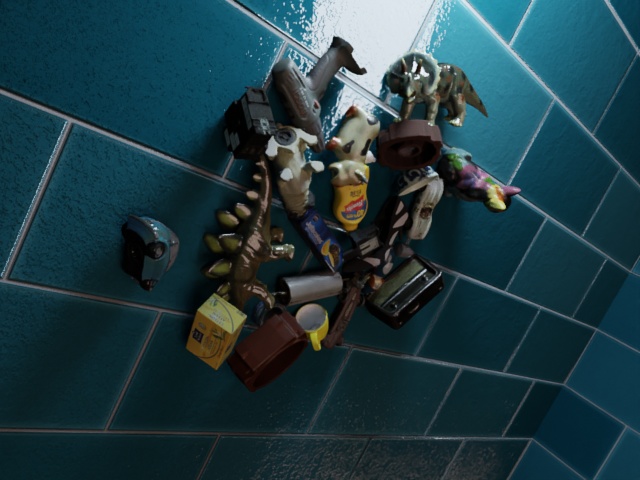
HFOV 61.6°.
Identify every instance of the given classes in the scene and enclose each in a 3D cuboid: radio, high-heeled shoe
[{"bbox_3d":[0.257,0.155,1.620,0.229,0.131,0.073,-39,133,-14],"label":"radio"},{"bbox_3d":[0.151,-0.017,1.488,0.249,0.086,0.145,-31,124,-26],"label":"high-heeled shoe"}]

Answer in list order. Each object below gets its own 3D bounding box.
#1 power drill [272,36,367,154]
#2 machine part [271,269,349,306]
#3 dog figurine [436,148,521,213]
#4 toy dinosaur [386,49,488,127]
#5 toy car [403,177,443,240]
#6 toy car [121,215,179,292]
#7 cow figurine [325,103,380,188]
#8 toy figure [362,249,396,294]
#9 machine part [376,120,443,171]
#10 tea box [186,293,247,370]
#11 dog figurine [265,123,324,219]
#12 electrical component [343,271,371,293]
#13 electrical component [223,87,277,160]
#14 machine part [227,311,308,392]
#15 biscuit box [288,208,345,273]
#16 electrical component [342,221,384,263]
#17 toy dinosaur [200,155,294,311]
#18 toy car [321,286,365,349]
[{"bbox_3d":[0.006,-0.338,1.214,0.207,0.086,0.231,-42,129,-2],"label":"power drill"},{"bbox_3d":[-0.028,0.124,1.424,0.243,0.079,0.079,-10,119,-33],"label":"machine part"},{"bbox_3d":[0.460,-0.163,1.550,0.108,0.219,0.191,-46,133,-13],"label":"dog figurine"},{"bbox_3d":[0.313,-0.392,1.394,0.405,0.131,0.192,-16,122,-38],"label":"toy dinosaur"},{"bbox_3d":[0.305,-0.096,1.575,0.073,0.056,0.201,6,110,-39],"label":"toy car"},{"bbox_3d":[-0.344,0.022,1.116,0.103,0.109,0.161,-25,137,-47],"label":"toy car"},{"bbox_3d":[0.081,-0.213,1.287,0.127,0.085,0.195,29,87,-5],"label":"cow figurine"},{"bbox_3d":[0.169,0.096,1.574,0.064,0.058,0.154,20,103,-18],"label":"toy figure"},{"bbox_3d":[0.225,-0.240,1.370,0.179,0.179,0.056,18,61,-42],"label":"machine part"},{"bbox_3d":[-0.242,0.213,1.241,0.068,0.098,0.169,-50,170,-44],"label":"tea box"},{"bbox_3d":[-0.072,-0.157,1.247,0.121,0.172,0.190,-8,158,-12],"label":"dog figurine"},{"bbox_3d":[0.104,0.113,1.511,0.045,0.102,0.078,39,102,1],"label":"electrical component"},{"bbox_3d":[-0.148,-0.232,1.107,0.058,0.134,0.115,0,70,-35],"label":"electrical component"},{"bbox_3d":[-0.128,0.289,1.375,0.201,0.087,0.200,-40,158,-16],"label":"machine part"},{"bbox_3d":[-0.003,-0.004,1.385,0.059,0.063,0.202,-45,132,-11],"label":"biscuit box"},{"bbox_3d":[0.107,0.013,1.423,0.119,0.048,0.074,-30,132,-4],"label":"electrical component"},{"bbox_3d":[-0.164,0.014,1.248,0.198,0.105,0.470,8,103,-36],"label":"toy dinosaur"},{"bbox_3d":[0.066,0.229,1.569,0.089,0.053,0.202,24,98,-40],"label":"toy car"}]
